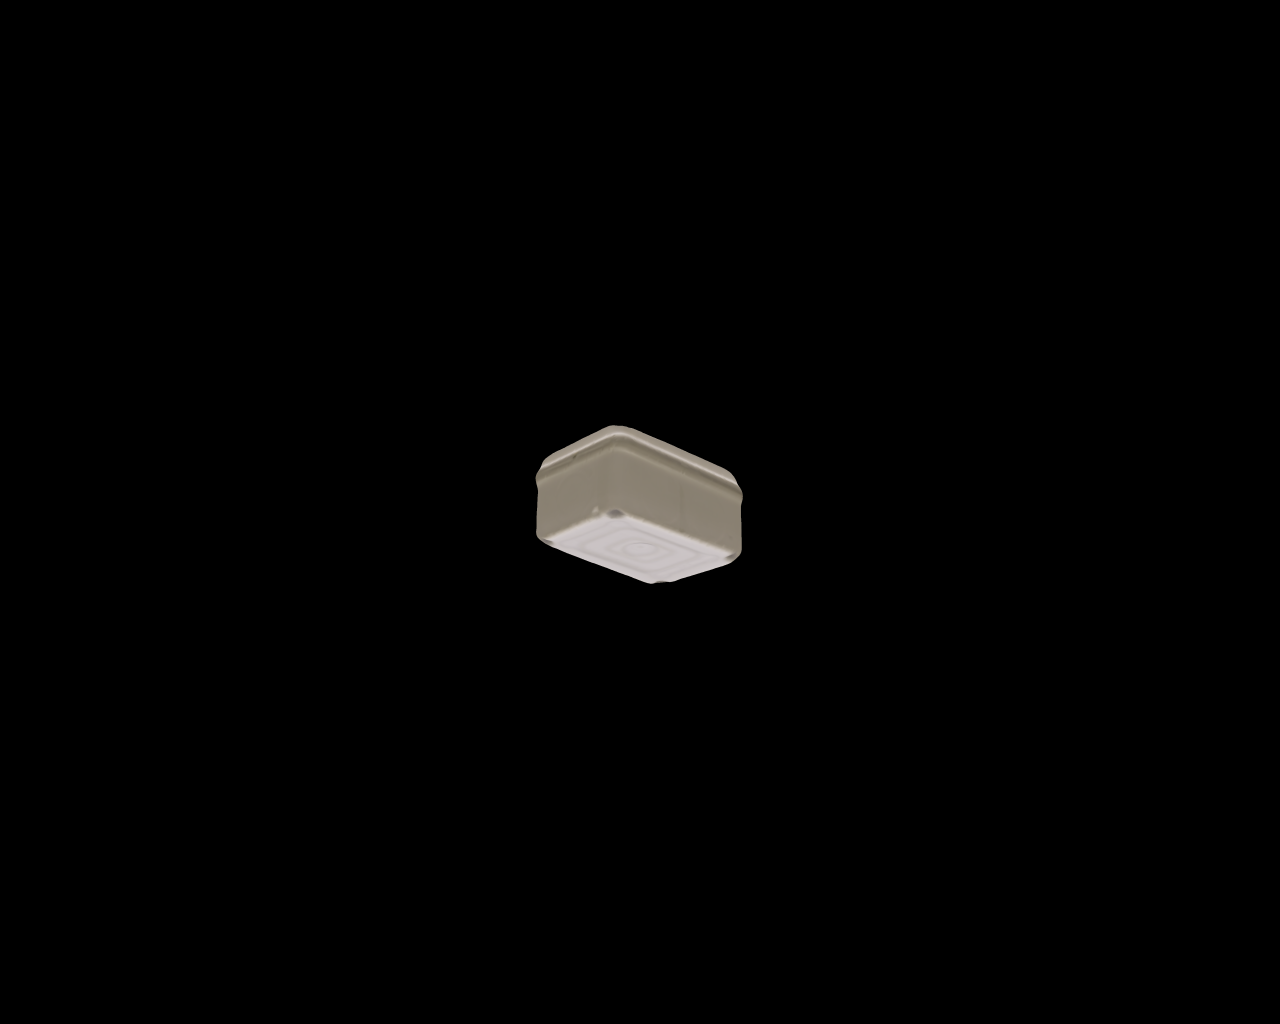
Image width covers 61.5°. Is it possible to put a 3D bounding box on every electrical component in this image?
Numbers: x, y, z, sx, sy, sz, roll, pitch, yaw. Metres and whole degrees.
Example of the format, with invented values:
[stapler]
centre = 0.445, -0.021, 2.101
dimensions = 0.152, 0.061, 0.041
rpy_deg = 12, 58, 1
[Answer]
[electrical component]
centre = 0.001, -0.003, 0.650
dimensions = 0.078, 0.057, 0.113
rpy_deg = -21, -31, 40
